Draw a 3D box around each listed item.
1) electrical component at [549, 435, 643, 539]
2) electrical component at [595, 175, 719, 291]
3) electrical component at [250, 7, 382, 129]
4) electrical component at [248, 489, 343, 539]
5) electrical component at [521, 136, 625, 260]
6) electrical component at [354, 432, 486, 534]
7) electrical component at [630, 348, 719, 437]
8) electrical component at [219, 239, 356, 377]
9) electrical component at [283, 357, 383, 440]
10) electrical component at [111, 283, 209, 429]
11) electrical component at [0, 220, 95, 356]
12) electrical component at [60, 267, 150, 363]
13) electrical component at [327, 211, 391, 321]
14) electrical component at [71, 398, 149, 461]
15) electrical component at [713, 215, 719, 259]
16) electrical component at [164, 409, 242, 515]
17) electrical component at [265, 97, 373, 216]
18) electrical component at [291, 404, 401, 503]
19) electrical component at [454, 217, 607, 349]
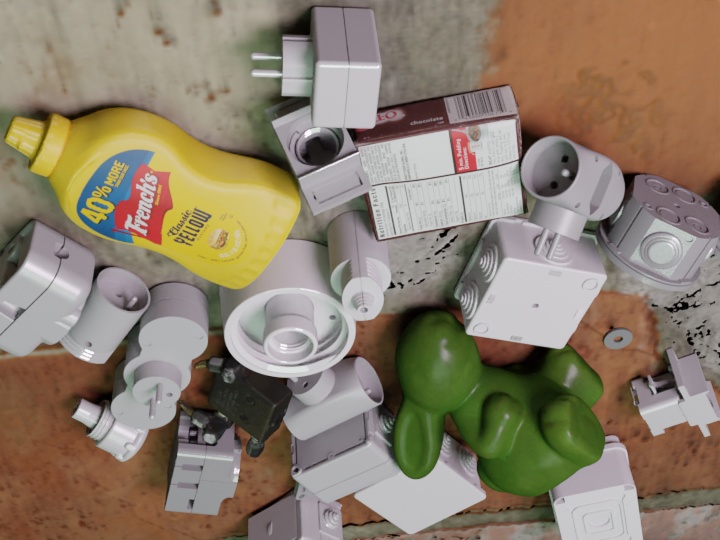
[{"bbox_3d":[0.220,0.215,1.017,0.078,0.057,0.113,-13,133,7],"label":"electrical component"},{"bbox_3d":[0.215,-0.027,0.771,0.080,0.080,0.051,13,126,-17],"label":"electrical component"},{"bbox_3d":[-0.029,-0.125,0.661,0.077,0.065,0.047,1,134,-6],"label":"electrical component"},{"bbox_3d":[-0.060,0.251,1.021,0.061,0.061,0.096,32,123,-30],"label":"electrical component"},{"bbox_3d":[0.140,-0.045,0.736,0.077,0.043,0.079,14,99,-54],"label":"electrical component"},{"bbox_3d":[0.053,0.187,0.980,0.100,0.048,0.100,-32,129,23],"label":"electrical component"},{"bbox_3d":[0.273,0.111,0.934,0.064,0.042,0.081,-22,131,20],"label":"electrical component"},{"bbox_3d":[-0.053,0.036,0.817,0.108,0.060,0.108,-3,134,-3],"label":"electrical component"},{"bbox_3d":[-0.034,0.097,0.889,0.077,0.043,0.079,-28,130,20],"label":"electrical component"},{"bbox_3d":[-0.158,0.082,0.841,0.052,0.073,0.138,14,131,-18],"label":"electrical component"},{"bbox_3d":[-0.239,0.017,0.784,0.059,0.053,0.095,33,123,-31],"label":"electrical component"},{"bbox_3d":[-0.198,0.040,0.818,0.043,0.043,0.081,25,127,-26],"label":"electrical component"},{"bbox_3d":[0.000,0.000,0.773,0.043,0.081,0.043,-3,134,-3],"label":"electrical component"},{"bbox_3d":[-0.211,0.129,0.903,0.062,0.048,0.048,32,124,-22],"label":"electrical component"},{"bbox_3d":[0.297,-0.028,0.777,0.080,0.080,0.051,7,127,-12],"label":"electrical component"},{"bbox_3d":[-0.137,0.170,0.944,0.056,0.050,0.089,8,132,-13],"label":"electrical component"},{"bbox_3d":[-0.026,-0.074,0.706,0.042,0.081,0.063,-24,161,-3],"label":"electrical component"},{"bbox_3d":[-0.006,0.152,0.932,0.096,0.061,0.061,-27,130,19],"label":"electrical component"},{"bbox_3d":[0.129,0.011,0.819,0.100,0.048,0.099,10,132,-14],"label":"electrical component"}]
